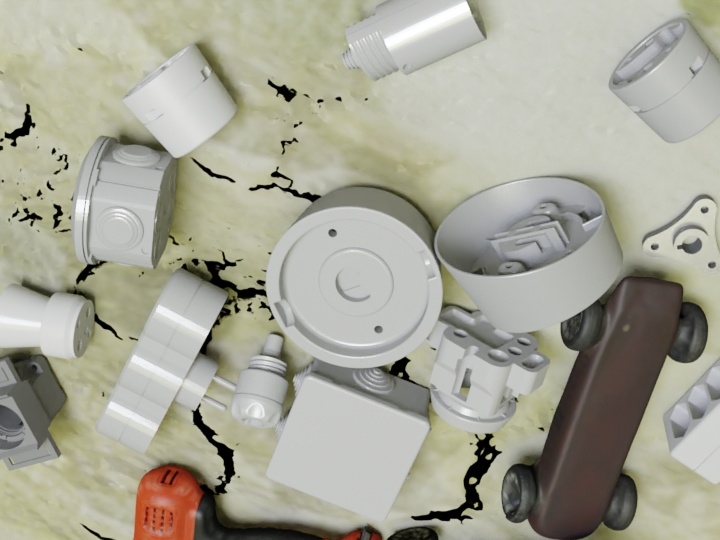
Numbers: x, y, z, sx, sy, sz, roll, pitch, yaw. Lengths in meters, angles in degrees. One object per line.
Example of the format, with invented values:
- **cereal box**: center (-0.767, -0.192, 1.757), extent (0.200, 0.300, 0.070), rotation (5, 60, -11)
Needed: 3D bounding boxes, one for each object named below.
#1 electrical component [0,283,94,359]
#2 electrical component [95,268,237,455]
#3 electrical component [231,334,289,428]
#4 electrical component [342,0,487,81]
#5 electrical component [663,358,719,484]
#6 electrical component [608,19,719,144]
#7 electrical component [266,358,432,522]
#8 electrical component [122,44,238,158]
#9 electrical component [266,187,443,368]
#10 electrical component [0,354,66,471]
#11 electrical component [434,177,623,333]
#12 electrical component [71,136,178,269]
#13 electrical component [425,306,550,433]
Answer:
- **electrical component**: center (-0.215, 0.035, 0.732), extent (0.055, 0.045, 0.045), rotation (10, 115, 4)
- **electrical component**: center (-0.119, 0.071, 0.730), extent (0.074, 0.052, 0.138), rotation (28, 115, -5)
- **electrical component**: center (-0.064, 0.073, 0.722), extent (0.035, 0.061, 0.035), rotation (11, 157, 5)
- **electrical component**: center (0.027, -0.136, 0.618), extent (0.081, 0.043, 0.043), rotation (-21, 109, 17)
- **electrical component**: center (0.252, 0.098, 0.688), extent (0.076, 0.047, 0.083), rotation (33, 115, -7)
- **electrical component**: center (0.177, -0.105, 0.605), extent (0.047, 0.055, 0.055), rotation (43, 113, -15)
- **electrical component**: center (-0.006, 0.110, 0.732), extent (0.100, 0.048, 0.099), rotation (22, 115, -1)
- **electrical component**: center (-0.107, -0.101, 0.650), extent (0.055, 0.055, 0.047), rotation (-31, 110, 20)
- **electrical component**: center (0.000, 0.000, 0.675), extent (0.108, 0.060, 0.108), rotation (3, 115, 7)
- **electrical component**: center (-0.240, 0.095, 0.753), extent (0.042, 0.063, 0.081), rotation (-15, 111, 16)
- **electrical component**: center (0.102, -0.012, 0.636), extent (0.099, 0.099, 0.064), rotation (-25, 114, 18)
- **electrical component**: center (-0.146, -0.041, 0.669), extent (0.051, 0.080, 0.080), rotation (10, 115, -2)
- **electrical component**: center (0.077, 0.067, 0.693), extent (0.078, 0.058, 0.057), rotation (29, 123, 28)
